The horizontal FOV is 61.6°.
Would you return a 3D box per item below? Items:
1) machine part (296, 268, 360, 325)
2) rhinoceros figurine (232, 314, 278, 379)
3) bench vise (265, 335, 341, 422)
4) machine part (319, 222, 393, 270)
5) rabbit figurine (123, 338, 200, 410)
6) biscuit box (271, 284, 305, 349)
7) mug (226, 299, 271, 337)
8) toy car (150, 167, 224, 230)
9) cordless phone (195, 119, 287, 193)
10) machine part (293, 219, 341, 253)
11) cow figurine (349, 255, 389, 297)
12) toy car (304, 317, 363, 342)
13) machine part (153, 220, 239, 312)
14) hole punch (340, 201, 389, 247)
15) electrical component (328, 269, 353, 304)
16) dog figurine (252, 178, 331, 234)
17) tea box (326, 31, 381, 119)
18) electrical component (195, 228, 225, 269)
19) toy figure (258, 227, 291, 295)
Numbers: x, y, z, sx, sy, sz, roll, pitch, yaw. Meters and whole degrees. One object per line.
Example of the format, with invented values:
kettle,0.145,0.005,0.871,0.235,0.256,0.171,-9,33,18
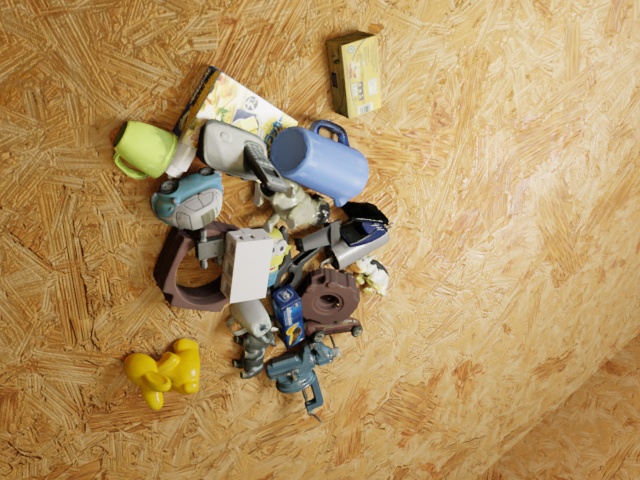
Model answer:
machine part,0.020,0.156,1.449,0.179,0.056,0.179,-2,131,-2
rhinoceros figurine,-0.168,0.284,1.432,0.112,0.073,0.190,0,116,-34
bench vise,-0.033,0.395,1.547,0.224,0.129,0.240,-20,109,-15
machine part,0.101,0.012,1.456,0.243,0.079,0.079,-28,129,-18
rabbit figurine,-0.379,0.320,1.272,0.173,0.162,0.121,16,120,-22
biscuit box,-0.084,0.204,1.422,0.063,0.059,0.202,-27,142,-20
mug,-0.179,0.198,1.350,0.109,0.107,0.080,-33,129,-17
toy car,-0.262,-0.074,1.119,0.162,0.103,0.109,-27,155,-22
cordless phone,-0.150,-0.145,1.025,0.146,0.184,0.088,14,114,-40
machine part,-0.003,-0.004,1.358,0.139,0.039,0.084,-17,128,-33
cow figurine,0.145,0.084,1.531,0.167,0.068,0.098,52,54,-44
toy car,0.037,0.240,1.538,0.202,0.089,0.053,-1,120,-33
machine part,-0.260,0.056,1.224,0.201,0.087,0.201,14,106,-40
hole punch,0.108,-0.040,1.400,0.116,0.142,0.092,1,114,-21
electrical component,0.061,0.136,1.523,0.078,0.045,0.102,24,101,-40
dog figurine,-0.056,-0.105,1.283,0.190,0.121,0.172,-24,114,-54
tea box,0.078,-0.373,1.219,0.098,0.068,0.169,-23,126,-23
electrical component,-0.234,0.016,1.146,0.063,0.021,0.093,-14,122,-29
toy figure,-0.140,0.052,1.311,0.082,0.089,0.180,-33,147,-52
